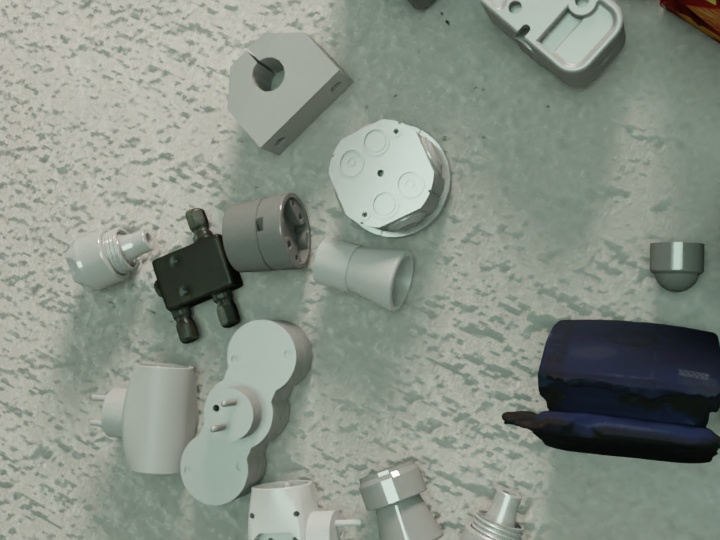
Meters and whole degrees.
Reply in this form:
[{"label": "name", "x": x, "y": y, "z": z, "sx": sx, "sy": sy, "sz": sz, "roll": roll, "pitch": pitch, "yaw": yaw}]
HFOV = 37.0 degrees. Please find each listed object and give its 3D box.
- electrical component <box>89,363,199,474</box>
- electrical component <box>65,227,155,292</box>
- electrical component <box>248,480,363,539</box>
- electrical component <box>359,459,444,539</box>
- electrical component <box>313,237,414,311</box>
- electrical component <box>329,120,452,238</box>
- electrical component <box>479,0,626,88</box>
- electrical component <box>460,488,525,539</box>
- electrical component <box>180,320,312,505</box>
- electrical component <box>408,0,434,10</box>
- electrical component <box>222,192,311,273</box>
[{"label": "electrical component", "x": -0.164, "y": 0.107, "z": 0.795, "sx": 0.079, "sy": 0.044, "sz": 0.077, "roll": 4, "pitch": 88, "yaw": 16}, {"label": "electrical component", "x": -0.185, "y": -0.012, "z": 0.808, "sx": 0.062, "sy": 0.043, "sz": 0.043, "roll": -21, "pitch": 82, "yaw": 12}, {"label": "electrical component", "x": -0.035, "y": 0.188, "z": 0.755, "sx": 0.079, "sy": 0.043, "sz": 0.077, "roll": -6, "pitch": 86, "yaw": 15}, {"label": "electrical component", "x": 0.027, "y": 0.163, "z": 0.738, "sx": 0.045, "sy": 0.045, "sz": 0.055, "roll": -22, "pitch": 81, "yaw": 14}, {"label": "electrical component", "x": 0.000, "y": 0.000, "z": 0.757, "sx": 0.065, "sy": 0.044, "sz": 0.044, "roll": 15, "pitch": 91, "yaw": 21}, {"label": "electrical component", "x": 0.021, "y": -0.064, "z": 0.748, "sx": 0.080, "sy": 0.051, "sz": 0.080, "roll": -1, "pitch": 87, "yaw": 16}, {"label": "electrical component", "x": 0.129, "y": -0.169, "z": 0.719, "sx": 0.095, "sy": 0.059, "sz": 0.053, "roll": 44, "pitch": 99, "yaw": 13}, {"label": "electrical component", "x": 0.090, "y": 0.178, "z": 0.721, "sx": 0.043, "sy": 0.043, "sz": 0.062, "roll": 19, "pitch": 91, "yaw": 16}, {"label": "electrical component", "x": -0.086, "y": 0.100, "z": 0.758, "sx": 0.052, "sy": 0.074, "sz": 0.138, "roll": 24, "pitch": 94, "yaw": 16}, {"label": "electrical component", "x": 0.067, "y": -0.264, "z": 0.740, "sx": 0.150, "sy": 0.062, "sz": 0.089, "roll": -38, "pitch": 78, "yaw": 11}, {"label": "electrical component", "x": -0.067, "y": -0.025, "z": 0.770, "sx": 0.047, "sy": 0.055, "sz": 0.055, "roll": -7, "pitch": 85, "yaw": 19}]
